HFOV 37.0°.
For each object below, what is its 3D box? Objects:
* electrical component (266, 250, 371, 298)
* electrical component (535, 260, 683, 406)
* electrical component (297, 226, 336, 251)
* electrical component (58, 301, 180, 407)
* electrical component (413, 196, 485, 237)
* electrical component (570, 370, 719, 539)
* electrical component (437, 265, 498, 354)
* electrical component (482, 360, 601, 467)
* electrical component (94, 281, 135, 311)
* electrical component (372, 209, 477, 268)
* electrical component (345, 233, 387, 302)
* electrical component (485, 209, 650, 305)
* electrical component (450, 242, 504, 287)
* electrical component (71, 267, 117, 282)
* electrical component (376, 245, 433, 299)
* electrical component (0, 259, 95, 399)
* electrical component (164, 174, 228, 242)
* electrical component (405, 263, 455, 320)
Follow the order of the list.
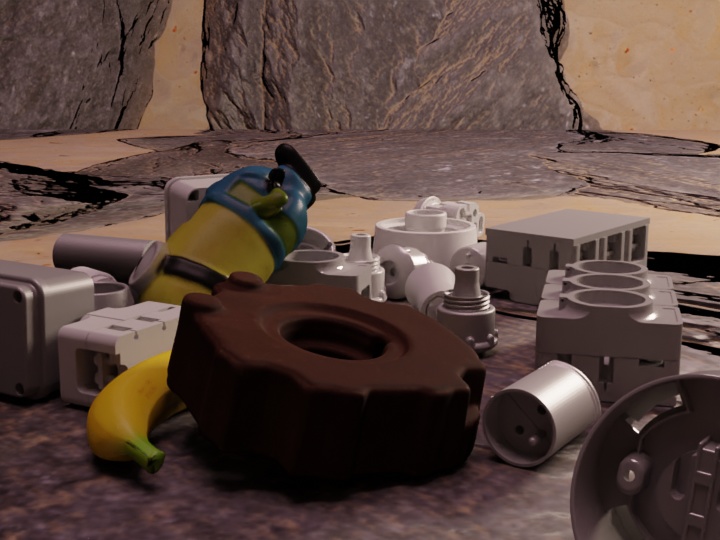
[{"bbox_3d":[-0.039,0.016,0.860,0.089,0.055,0.050,3,12,14],"label":"electrical component"},{"bbox_3d":[0.171,0.038,0.744,0.089,0.061,0.150,3,12,13],"label":"electrical component"},{"bbox_3d":[-0.050,-0.004,0.921,0.055,0.047,0.055,10,47,-11],"label":"electrical component"},{"bbox_3d":[-0.147,0.054,0.693,0.056,0.050,0.089,7,13,29],"label":"electrical component"},{"bbox_3d":[0.092,-0.049,1.171,0.057,0.058,0.078,12,16,33],"label":"electrical component"},{"bbox_3d":[0.138,0.089,0.427,0.099,0.099,0.064,7,8,31],"label":"electrical component"},{"bbox_3d":[0.078,0.028,0.787,0.048,0.062,0.048,0,12,0],"label":"electrical component"},{"bbox_3d":[0.106,0.077,0.603,0.043,0.043,0.081,8,14,33],"label":"electrical component"},{"bbox_3d":[-0.181,0.039,0.749,0.048,0.055,0.066,1,12,1],"label":"electrical component"},{"bbox_3d":[0.064,-0.027,1.055,0.108,0.060,0.108,0,12,0],"label":"electrical component"},{"bbox_3d":[0.000,0.000,0.921,0.048,0.062,0.048,1,12,0],"label":"electrical component"},{"bbox_3d":[0.192,-0.013,0.986,0.089,0.061,0.150,10,15,38],"label":"electrical component"},{"bbox_3d":[0.117,-0.006,1.006,0.040,0.040,0.078,9,14,35],"label":"electrical component"},{"bbox_3d":[-0.212,0.021,0.870,0.040,0.040,0.078,-11,16,-42],"label":"electrical component"},{"bbox_3d":[0.044,0.001,0.966,0.048,0.048,0.062,10,9,38],"label":"electrical component"},{"bbox_3d":[-0.235,0.036,0.708,0.113,0.078,0.057,7,11,30],"label":"electrical component"},{"bbox_3d":[-0.120,-0.021,0.898,0.078,0.113,0.057,-7,17,-29],"label":"electrical component"},{"bbox_3d":[0.062,0.024,0.864,0.044,0.044,0.065,-1,17,-5],"label":"electrical component"}]
